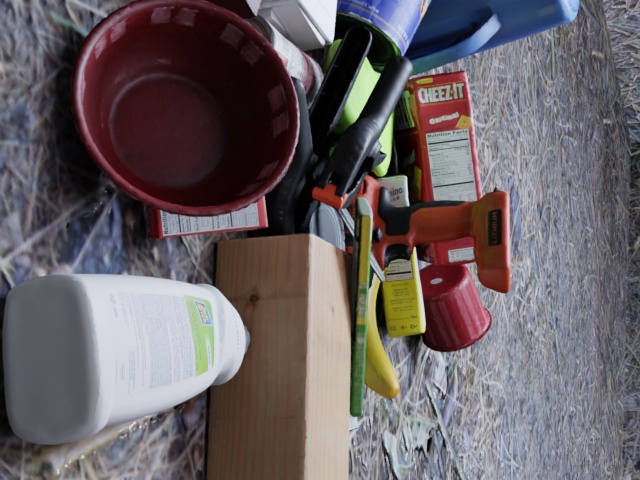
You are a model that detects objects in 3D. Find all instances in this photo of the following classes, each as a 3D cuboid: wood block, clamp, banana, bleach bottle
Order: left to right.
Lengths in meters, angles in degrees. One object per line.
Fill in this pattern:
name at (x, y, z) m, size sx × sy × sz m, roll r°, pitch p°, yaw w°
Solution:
bleach bottle at (-0.112, 0.077, 0.731) m, size 0.250 × 0.068 × 0.102 m, roll 13°, pitch 70°, yaw -68°
wood block at (-0.031, 0.107, 0.878) m, size 0.090 × 0.091 × 0.206 m, roll 29°, pitch 59°, yaw -62°
clamp at (-0.018, -0.072, 0.904) m, size 0.164 × 0.036 × 0.210 m, roll -38°, pitch 148°, yaw -61°
clamp at (0.036, -0.076, 0.957) m, size 0.171 × 0.039 × 0.120 m, roll -56°, pitch 160°, yaw -38°
banana at (0.050, 0.078, 1.096) m, size 0.037 × 0.070 × 0.197 m, roll 36°, pitch 44°, yaw -36°

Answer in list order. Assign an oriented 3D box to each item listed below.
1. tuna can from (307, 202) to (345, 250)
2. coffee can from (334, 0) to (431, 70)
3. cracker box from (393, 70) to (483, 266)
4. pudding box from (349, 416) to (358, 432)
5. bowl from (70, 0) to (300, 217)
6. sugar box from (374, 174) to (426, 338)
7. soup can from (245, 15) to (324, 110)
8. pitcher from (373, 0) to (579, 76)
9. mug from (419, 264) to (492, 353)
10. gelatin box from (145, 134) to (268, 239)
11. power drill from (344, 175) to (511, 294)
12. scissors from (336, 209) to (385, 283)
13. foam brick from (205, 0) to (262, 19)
tuna can at (-0.007, 0.001, 1.027) m, size 0.086 × 0.034 × 0.086 m, roll -5°, pitch 90°, yaw -67°
coffee can at (0.067, -0.264, 1.110) m, size 0.140 × 0.103 × 0.102 m, roll -64°, pitch 148°, yaw -14°
cracker box at (0.133, -0.081, 1.249) m, size 0.164 × 0.072 × 0.214 m, roll -154°, pitch -125°, yaw -83°
pudding box at (-0.001, 0.141, 1.010) m, size 0.113 × 0.039 × 0.090 m, roll 6°, pitch 79°, yaw -69°
bowl at (-0.098, -0.086, 0.745) m, size 0.162 × 0.055 × 0.162 m, roll 7°, pitch 72°, yaw -21°
sugar box at (0.086, 0.016, 1.204) m, size 0.093 × 0.048 × 0.176 m, roll -53°, pitch 134°, yaw -85°
soup can at (-0.047, -0.147, 0.919) m, size 0.102 × 0.069 × 0.068 m, roll 27°, pitch 61°, yaw -63°
pitcher at (0.158, -0.260, 1.198) m, size 0.144 × 0.243 × 0.149 m, roll 0°, pitch 79°, yaw -64°
mug at (0.156, 0.075, 1.342) m, size 0.117 × 0.093 × 0.081 m, roll -117°, pitch -178°, yaw -62°
gelatin box at (-0.087, -0.040, 0.794) m, size 0.089 × 0.030 × 0.073 m, roll -7°, pitch 91°, yaw -24°
power drill at (0.098, 0.013, 1.080) m, size 0.057 × 0.188 × 0.184 m, roll 78°, pitch 17°, yaw -57°
scissors at (0.010, -0.058, 1.025) m, size 0.201 × 0.016 × 0.096 m, roll 53°, pitch 23°, yaw -19°
foam brick at (-0.088, -0.202, 0.824) m, size 0.051 × 0.078 × 0.053 m, roll 59°, pitch 36°, yaw -48°
